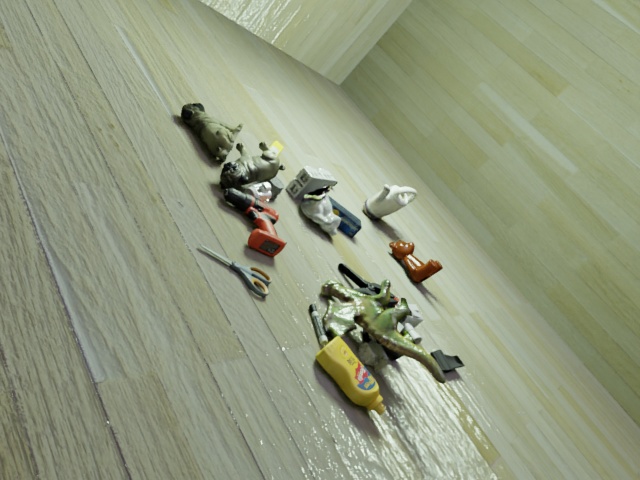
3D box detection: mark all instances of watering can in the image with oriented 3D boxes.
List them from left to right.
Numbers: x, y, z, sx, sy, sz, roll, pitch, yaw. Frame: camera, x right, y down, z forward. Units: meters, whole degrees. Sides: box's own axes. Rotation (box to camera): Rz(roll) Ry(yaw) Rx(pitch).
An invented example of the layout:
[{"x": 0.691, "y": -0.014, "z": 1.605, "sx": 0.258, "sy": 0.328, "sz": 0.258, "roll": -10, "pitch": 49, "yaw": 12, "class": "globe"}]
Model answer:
[{"x": 0.277, "y": -0.170, "z": 2.172, "sx": 0.222, "sy": 0.105, "sz": 0.347, "roll": -28, "pitch": -17, "yaw": 28, "class": "watering can"}]

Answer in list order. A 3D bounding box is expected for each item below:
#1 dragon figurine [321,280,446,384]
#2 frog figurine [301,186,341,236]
[{"x": 0.121, "y": 0.221, "z": 1.310, "sx": 0.243, "sy": 0.119, "sz": 0.418, "roll": -4, "pitch": 33, "yaw": -23, "class": "dragon figurine"}, {"x": 0.005, "y": -0.088, "z": 1.744, "sx": 0.122, "sy": 0.157, "sz": 0.140, "roll": -12, "pitch": 20, "yaw": 7, "class": "frog figurine"}]
